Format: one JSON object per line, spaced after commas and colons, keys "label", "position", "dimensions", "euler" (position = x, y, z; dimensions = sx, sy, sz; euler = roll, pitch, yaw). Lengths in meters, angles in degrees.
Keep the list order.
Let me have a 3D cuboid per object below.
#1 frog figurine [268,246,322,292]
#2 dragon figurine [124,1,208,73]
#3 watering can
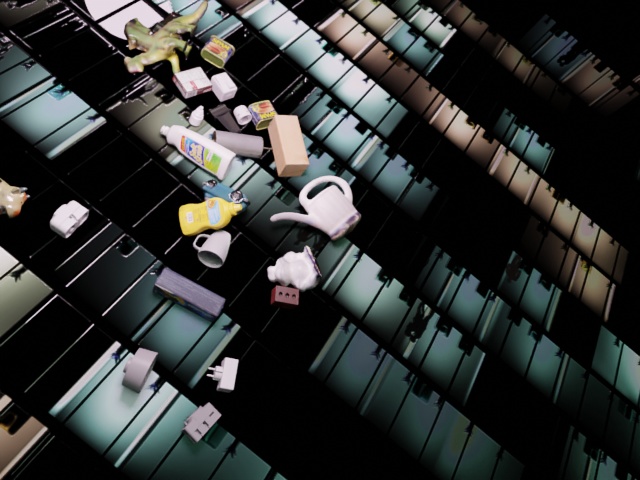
{"label": "frog figurine", "position": [-0.081, 0.106, 1.651], "dimensions": [0.159, 0.122, 0.138], "euler": [-25, 84, 3]}
{"label": "dragon figurine", "position": [-0.573, -0.738, 1.840], "dimensions": [0.242, 0.120, 0.418], "euler": [18, 64, -6]}
{"label": "watering can", "position": [0.005, -0.089, 1.774], "dimensions": [0.225, 0.102, 0.353], "euler": [48, 55, 4]}
